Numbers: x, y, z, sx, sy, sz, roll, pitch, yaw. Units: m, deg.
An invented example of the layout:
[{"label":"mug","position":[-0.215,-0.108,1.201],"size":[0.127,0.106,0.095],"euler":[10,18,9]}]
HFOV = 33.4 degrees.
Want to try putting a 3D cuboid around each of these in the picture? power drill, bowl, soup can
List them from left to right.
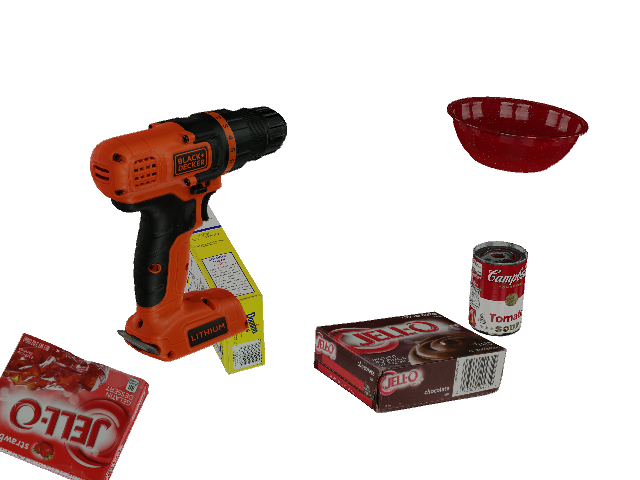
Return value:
[{"label":"power drill","position":[-0.098,-0.010,0.857],"size":[0.184,0.188,0.057],"euler":[-19,27,-42]},{"label":"soup can","position":[0.222,0.061,1.343],"size":[0.068,0.102,0.068],"euler":[0,23,0]},{"label":"bowl","position":[0.222,-0.119,1.229],"size":[0.162,0.055,0.162],"euler":[5,23,-2]}]

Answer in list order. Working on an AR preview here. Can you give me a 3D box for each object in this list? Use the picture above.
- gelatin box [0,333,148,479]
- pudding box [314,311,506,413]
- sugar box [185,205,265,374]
[{"label":"gelatin box","position":[-0.165,0.110,0.685],"size":[0.089,0.073,0.030],"euler":[22,-22,0]},{"label":"pudding box","position":[0.064,0.087,0.785],"size":[0.113,0.039,0.090],"euler":[-3,17,-30]},{"label":"sugar box","position":[-0.104,0.039,1.053],"size":[0.048,0.093,0.176],"euler":[-13,41,-17]}]
